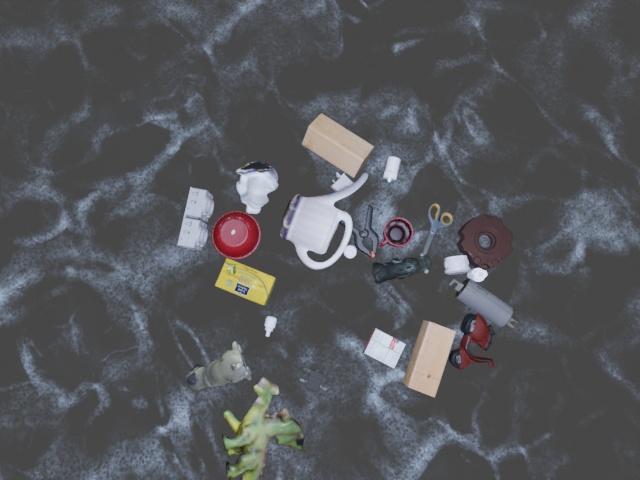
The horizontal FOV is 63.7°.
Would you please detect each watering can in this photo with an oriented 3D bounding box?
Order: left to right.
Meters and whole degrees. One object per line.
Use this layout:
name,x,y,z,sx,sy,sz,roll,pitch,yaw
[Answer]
watering can,0.005,-0.083,1.640,0.224,0.104,0.347,22,93,3

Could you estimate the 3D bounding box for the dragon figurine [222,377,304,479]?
dragon figurine,-0.164,0.618,1.547,0.243,0.122,0.410,-10,90,-10

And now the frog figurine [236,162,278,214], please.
frog figurine,-0.203,-0.170,1.680,0.138,0.125,0.156,-10,118,-10
